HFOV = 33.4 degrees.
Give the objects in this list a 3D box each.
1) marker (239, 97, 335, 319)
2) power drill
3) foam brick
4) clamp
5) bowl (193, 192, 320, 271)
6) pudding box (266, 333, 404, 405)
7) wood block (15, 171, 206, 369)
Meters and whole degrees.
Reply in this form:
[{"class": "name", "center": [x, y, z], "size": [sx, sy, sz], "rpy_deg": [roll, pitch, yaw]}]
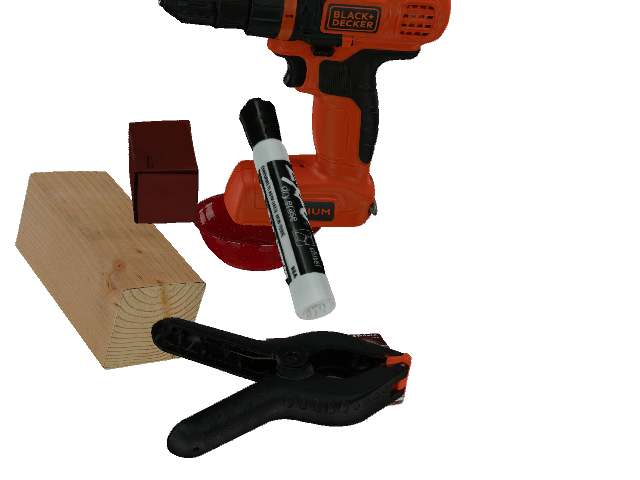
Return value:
[{"class": "marker", "center": [-0.018, -0.019, 0.514], "size": [0.020, 0.121, 0.020], "rpy_deg": [-14, -28, -8]}, {"class": "power drill", "center": [-0.018, -0.097, 0.704], "size": [0.184, 0.188, 0.057], "rpy_deg": [2, 39, -10]}, {"class": "foam brick", "center": [-0.130, -0.057, 0.878], "size": [0.053, 0.051, 0.078], "rpy_deg": [-2, 38, -11]}, {"class": "clamp", "center": [-0.024, 0.094, 0.675], "size": [0.171, 0.039, 0.120], "rpy_deg": [2, 38, -6]}, {"class": "bowl", "center": [-0.080, -0.006, 1.320], "size": [0.162, 0.055, 0.162], "rpy_deg": [4, 25, -2]}, {"class": "pudding box", "center": [0.012, 0.117, 0.963], "size": [0.113, 0.039, 0.090], "rpy_deg": [0, 17, -13]}, {"class": "wood block", "center": [-0.209, 0.022, 1.038], "size": [0.090, 0.091, 0.206], "rpy_deg": [-4, 35, -40]}]
